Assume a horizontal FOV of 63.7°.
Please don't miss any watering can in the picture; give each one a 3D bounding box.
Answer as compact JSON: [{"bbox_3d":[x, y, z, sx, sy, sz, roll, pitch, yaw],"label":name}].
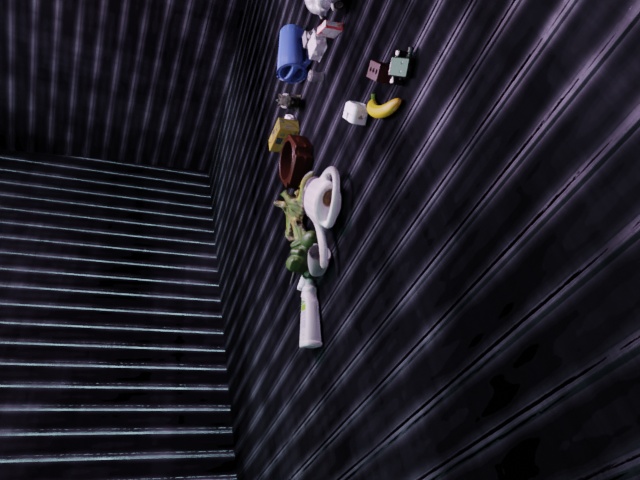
[{"bbox_3d":[0.006,-0.091,1.812,0.226,0.104,0.345,-147,64,-67],"label":"watering can"}]

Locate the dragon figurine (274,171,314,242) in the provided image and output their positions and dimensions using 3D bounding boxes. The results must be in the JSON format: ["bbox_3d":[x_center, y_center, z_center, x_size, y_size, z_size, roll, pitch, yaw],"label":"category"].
[{"bbox_3d":[-0.075,-0.100,2.074,0.405,0.123,0.245,-38,69,65],"label":"dragon figurine"}]

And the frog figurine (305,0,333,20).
[{"bbox_3d":[0.018,-0.871,1.808,0.158,0.122,0.139,-21,53,63],"label":"frog figurine"}]
